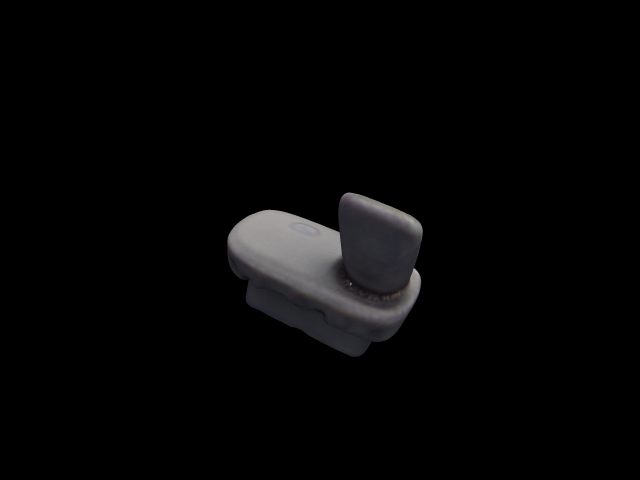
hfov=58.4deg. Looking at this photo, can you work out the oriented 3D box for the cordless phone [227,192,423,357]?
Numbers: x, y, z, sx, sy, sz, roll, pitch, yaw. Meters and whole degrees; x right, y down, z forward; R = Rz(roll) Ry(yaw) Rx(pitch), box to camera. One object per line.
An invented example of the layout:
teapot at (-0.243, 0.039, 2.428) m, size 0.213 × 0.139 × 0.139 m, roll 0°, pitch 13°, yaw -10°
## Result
cordless phone at (0.004, 0.001, 0.400) m, size 0.147 × 0.185 × 0.094 m, roll 20°, pitch 66°, yaw 10°
